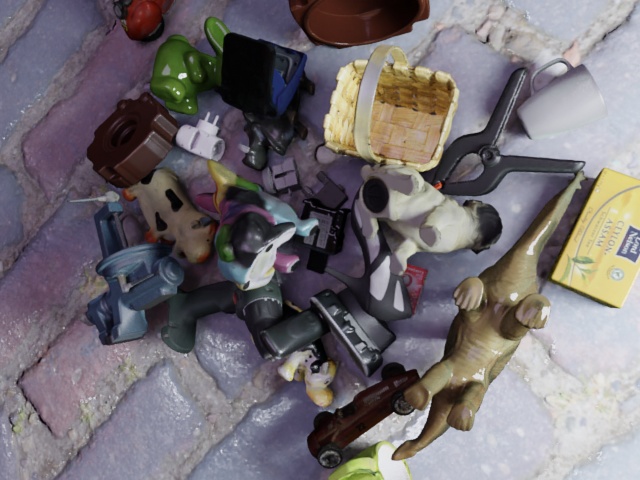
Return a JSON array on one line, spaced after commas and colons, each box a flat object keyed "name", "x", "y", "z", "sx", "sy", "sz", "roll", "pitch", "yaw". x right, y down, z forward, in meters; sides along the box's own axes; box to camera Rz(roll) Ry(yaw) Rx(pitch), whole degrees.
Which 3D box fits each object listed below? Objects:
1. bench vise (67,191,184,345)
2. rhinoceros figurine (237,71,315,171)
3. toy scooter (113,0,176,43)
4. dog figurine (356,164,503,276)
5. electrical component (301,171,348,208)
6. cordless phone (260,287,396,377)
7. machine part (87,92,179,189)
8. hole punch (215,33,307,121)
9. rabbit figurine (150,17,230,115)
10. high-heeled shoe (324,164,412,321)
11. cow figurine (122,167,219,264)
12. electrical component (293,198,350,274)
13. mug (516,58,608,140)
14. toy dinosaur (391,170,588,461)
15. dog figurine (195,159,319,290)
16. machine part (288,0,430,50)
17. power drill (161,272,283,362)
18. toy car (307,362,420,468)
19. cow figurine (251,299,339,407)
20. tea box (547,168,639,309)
[{"name": "bench vise", "x": -0.327, "y": 0.041, "z": 0.883, "sx": 0.224, "sy": 0.129, "sz": 0.240, "roll": -31, "pitch": 74, "yaw": 37}, {"name": "rhinoceros figurine", "x": -0.079, "y": -0.209, "z": 0.908, "sx": 0.112, "sy": 0.073, "sz": 0.190, "roll": 17, "pitch": 88, "yaw": 17}, {"name": "toy scooter", "x": -0.316, "y": -0.457, "z": 0.979, "sx": 0.075, "sy": 0.135, "sz": 0.184, "roll": 41, "pitch": 98, "yaw": 16}, {"name": "dog figurine", "x": 0.161, "y": -0.048, "z": 0.771, "sx": 0.121, "sy": 0.190, "sz": 0.172, "roll": -33, "pitch": 76, "yaw": 48}, {"name": "electrical component", "x": 0.015, "y": -0.066, "z": 0.889, "sx": 0.063, "sy": 0.021, "sz": 0.094, "roll": -44, "pitch": 73, "yaw": 7}, {"name": "cordless phone", "x": 0.010, "y": 0.150, "z": 0.777, "sx": 0.147, "sy": 0.184, "sz": 0.088, "roll": 53, "pitch": 127, "yaw": 16}, {"name": "machine part", "x": -0.337, "y": -0.179, "z": 0.959, "sx": 0.179, "sy": 0.056, "sz": 0.179, "roll": -15, "pitch": 55, "yaw": 23}, {"name": "hole punch", "x": -0.092, "y": -0.260, "z": 0.853, "sx": 0.142, "sy": 0.092, "sz": 0.115, "roll": 27, "pitch": 121, "yaw": 26}, {"name": "rabbit figurine", "x": -0.190, "y": -0.295, "z": 0.946, "sx": 0.170, "sy": 0.121, "sz": 0.159, "roll": 7, "pitch": 76, "yaw": 5}, {"name": "high-heeled shoe", "x": 0.107, "y": -0.004, "z": 0.809, "sx": 0.145, "sy": 0.086, "sz": 0.249, "roll": 24, "pitch": 68, "yaw": 7}, {"name": "cow figurine", "x": -0.247, "y": -0.042, "z": 0.938, "sx": 0.127, "sy": 0.085, "sz": 0.195, "roll": -37, "pitch": 73, "yaw": 16}, {"name": "electrical component", "x": -0.002, "y": -0.003, "z": 0.859, "sx": 0.075, "sy": 0.048, "sz": 0.119, "roll": 20, "pitch": 103, "yaw": 14}, {"name": "mug", "x": 0.338, "y": -0.200, "z": 0.775, "sx": 0.107, "sy": 0.081, "sz": 0.109, "roll": -28, "pitch": 83, "yaw": 22}, {"name": "toy dinosaur", "x": 0.230, "y": 0.097, "z": 0.710, "sx": 0.105, "sy": 0.198, "sz": 0.471, "roll": 34, "pitch": 94, "yaw": 19}, {"name": "dog figurine", "x": -0.127, "y": -0.034, "z": 0.817, "sx": 0.219, "sy": 0.191, "sz": 0.108, "roll": 36, "pitch": 121, "yaw": 24}, {"name": "machine part", "x": 0.061, "y": -0.375, "z": 0.817, "sx": 0.201, "sy": 0.201, "sz": 0.087, "roll": -8, "pitch": 85, "yaw": 16}, {"name": "power drill", "x": -0.154, "y": 0.112, "z": 0.857, "sx": 0.207, "sy": 0.086, "sz": 0.232, "roll": -28, "pitch": 49, "yaw": 25}, {"name": "toy car", "x": 0.062, "y": 0.254, "z": 0.798, "sx": 0.202, "sy": 0.089, "sz": 0.053, "roll": -40, "pitch": 104, "yaw": 11}, {"name": "cow figurine", "x": -0.023, "y": 0.177, "z": 0.850, "sx": 0.167, "sy": 0.068, "sz": 0.098, "roll": 43, "pitch": 92, "yaw": 18}, {"name": "tea box", "x": 0.396, "y": -0.001, "z": 0.739, "sx": 0.098, "sy": 0.068, "sz": 0.169, "roll": 24, "pitch": 90, "yaw": 19}]
